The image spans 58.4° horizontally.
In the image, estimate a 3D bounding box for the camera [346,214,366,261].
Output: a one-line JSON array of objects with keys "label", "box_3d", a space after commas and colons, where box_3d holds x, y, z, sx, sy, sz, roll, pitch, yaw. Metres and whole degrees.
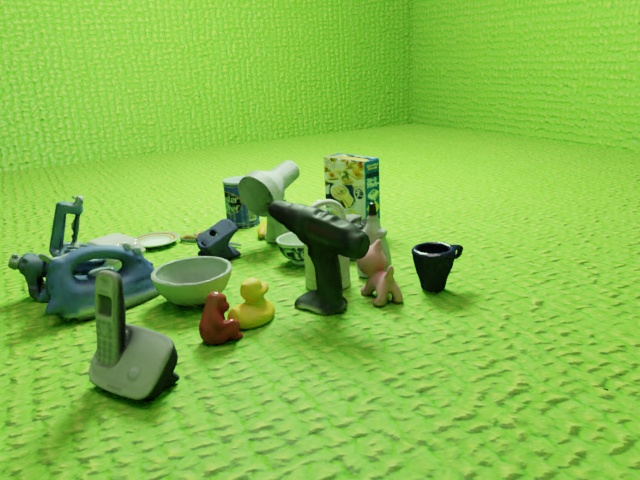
[{"label": "camera", "box_3d": [0.101, -0.015, 1.439, 0.142, 0.101, 0.137, 11, 23, 36]}]

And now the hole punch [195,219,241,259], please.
[{"label": "hole punch", "box_3d": [-0.262, 0.001, 1.458, 0.101, 0.091, 0.108, -13, 21, -28]}]

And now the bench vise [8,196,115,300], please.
[{"label": "bench vise", "box_3d": [-0.563, 0.019, 1.239, 0.208, 0.220, 0.121, -13, 21, -28]}]

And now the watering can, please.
[{"label": "watering can", "box_3d": [0.009, 0.005, 1.240, 0.101, 0.194, 0.172, -14, 21, -31]}]

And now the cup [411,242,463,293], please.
[{"label": "cup", "box_3d": [0.249, 0.058, 1.204, 0.118, 0.095, 0.091, -10, 20, -22]}]

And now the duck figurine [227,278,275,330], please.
[{"label": "duck figurine", "box_3d": [-0.134, 0.116, 1.095, 0.077, 0.086, 0.105, 12, 23, 38]}]

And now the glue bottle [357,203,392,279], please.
[{"label": "glue bottle", "box_3d": [0.119, 0.002, 1.267, 0.078, 0.173, 0.037, 6, 20, 24]}]

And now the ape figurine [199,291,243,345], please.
[{"label": "ape figurine", "box_3d": [-0.182, 0.136, 1.030, 0.076, 0.092, 0.077, -10, 20, -21]}]

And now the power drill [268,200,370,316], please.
[{"label": "power drill", "box_3d": [-0.007, 0.034, 1.130, 0.228, 0.208, 0.076, 10, 22, 34]}]

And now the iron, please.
[{"label": "iron", "box_3d": [-0.448, 0.069, 1.193, 0.259, 0.141, 0.118, -15, 22, -33]}]

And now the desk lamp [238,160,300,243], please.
[{"label": "desk lamp", "box_3d": [-0.114, -0.099, 1.545, 0.117, 0.214, 0.204, 10, 22, 34]}]

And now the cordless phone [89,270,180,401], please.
[{"label": "cordless phone", "box_3d": [-0.292, 0.143, 0.875, 0.147, 0.185, 0.094, 7, 21, 28]}]

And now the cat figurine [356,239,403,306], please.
[{"label": "cat figurine", "box_3d": [0.118, 0.060, 1.179, 0.067, 0.118, 0.127, -10, 20, -21]}]

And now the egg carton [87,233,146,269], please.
[{"label": "egg carton", "box_3d": [-0.515, 0.031, 1.437, 0.149, 0.069, 0.107, 12, 23, 38]}]

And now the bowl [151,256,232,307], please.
[{"label": "bowl", "box_3d": [-0.264, 0.094, 1.198, 0.167, 0.075, 0.167, -2, 18, 1]}]
